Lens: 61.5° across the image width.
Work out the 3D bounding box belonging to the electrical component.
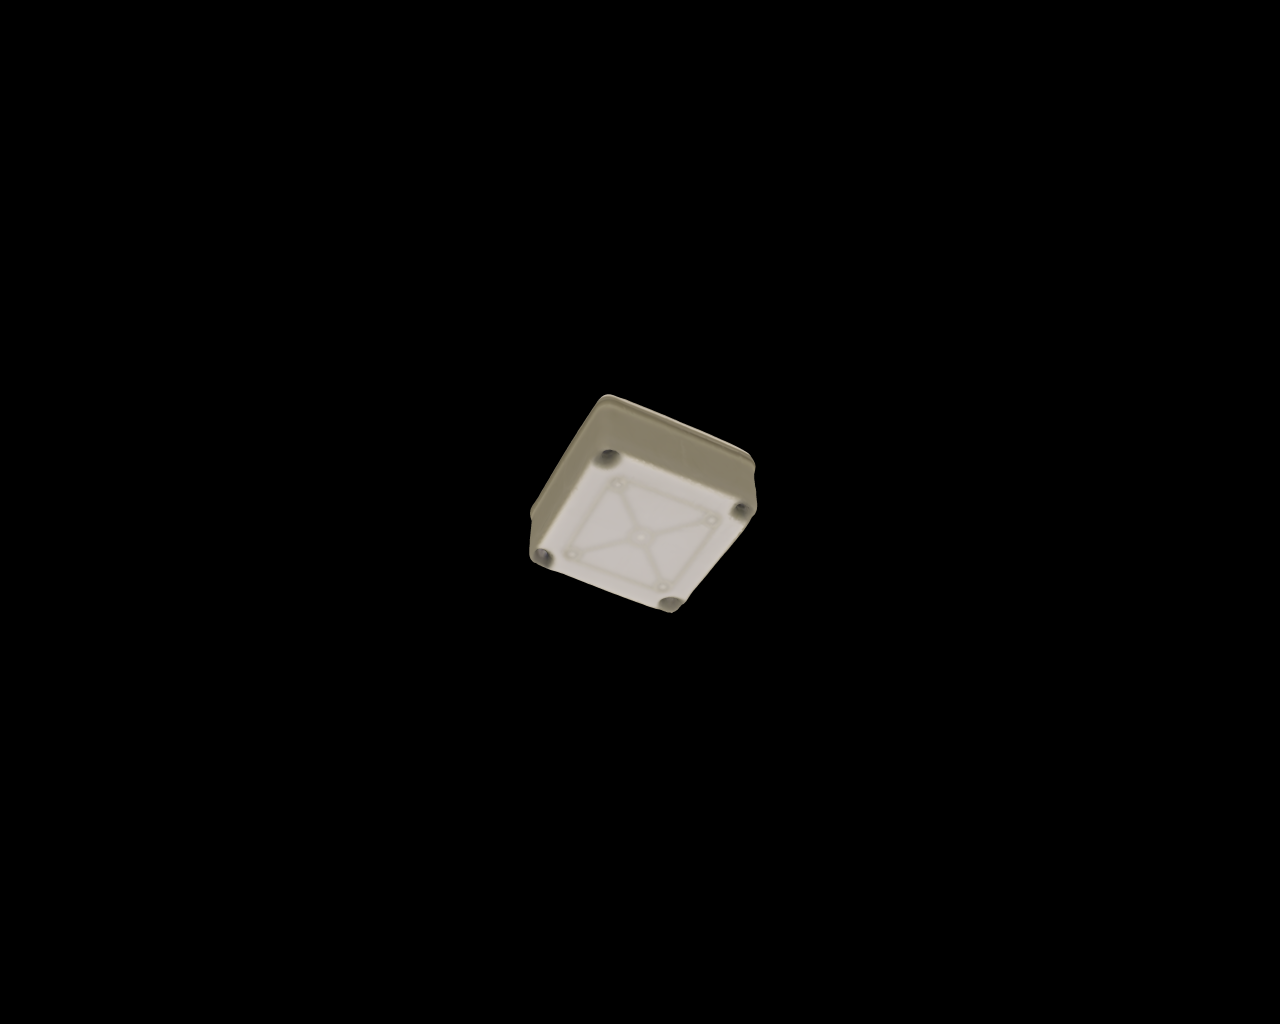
[{"bbox_3d":[0.001,-0.003,0.650,0.109,0.108,0.056,22,38,-18],"label":"electrical component"}]
